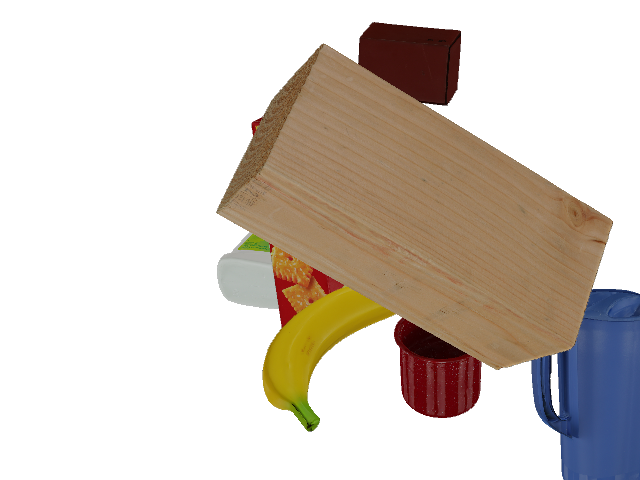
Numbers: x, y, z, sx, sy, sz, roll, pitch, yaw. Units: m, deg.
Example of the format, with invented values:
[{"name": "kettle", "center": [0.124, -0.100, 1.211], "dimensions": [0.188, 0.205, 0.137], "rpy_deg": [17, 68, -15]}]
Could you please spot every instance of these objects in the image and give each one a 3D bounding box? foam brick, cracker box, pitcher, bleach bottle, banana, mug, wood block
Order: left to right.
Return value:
[{"name": "bleach bottle", "center": [-0.033, -0.012, 1.336], "dimensions": [0.103, 0.068, 0.250], "rpy_deg": [8, 34, 19]}, {"name": "banana", "center": [0.008, 0.076, 0.816], "dimensions": [0.070, 0.037, 0.197], "rpy_deg": [30, 39, 11]}, {"name": "cracker box", "center": [0.014, -0.035, 1.056], "dimensions": [0.072, 0.214, 0.164], "rpy_deg": [5, 24, 28]}, {"name": "foam brick", "center": [0.074, -0.147, 0.889], "dimensions": [0.078, 0.051, 0.053], "rpy_deg": [9, 27, 15]}, {"name": "wood block", "center": [0.056, -0.014, 0.638], "dimensions": [0.206, 0.090, 0.090], "rpy_deg": [29, -24, -13]}, {"name": "mug", "center": [0.129, 0.120, 1.094], "dimensions": [0.093, 0.081, 0.117], "rpy_deg": [19, 39, 32]}, {"name": "pitcher", "center": [0.343, 0.188, 1.305], "dimensions": [0.149, 0.243, 0.144], "rpy_deg": [4, 14, 22]}]
